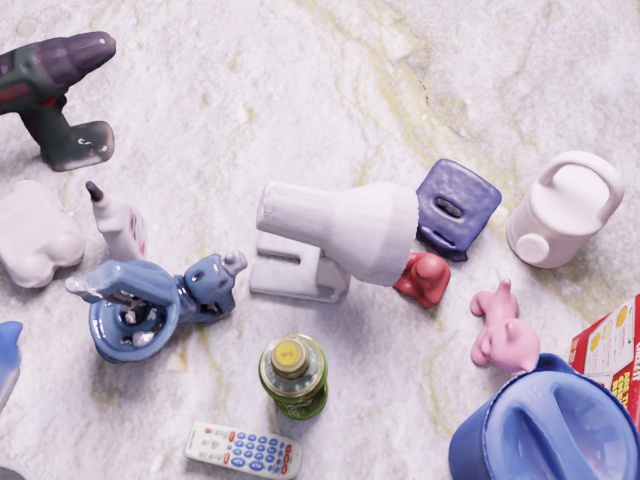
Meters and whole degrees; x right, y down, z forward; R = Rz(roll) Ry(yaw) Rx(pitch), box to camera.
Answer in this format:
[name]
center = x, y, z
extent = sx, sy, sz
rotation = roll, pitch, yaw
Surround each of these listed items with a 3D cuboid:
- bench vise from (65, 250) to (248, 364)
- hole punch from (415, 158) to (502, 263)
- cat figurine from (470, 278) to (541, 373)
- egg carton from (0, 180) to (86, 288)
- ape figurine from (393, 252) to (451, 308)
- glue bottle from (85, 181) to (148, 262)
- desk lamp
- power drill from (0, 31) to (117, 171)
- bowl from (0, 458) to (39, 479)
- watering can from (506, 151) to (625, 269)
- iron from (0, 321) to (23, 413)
[bench vise]
center = -0.196, 0.052, 0.674
extent = 0.121, 0.220, 0.208
rotation = 40, 73, 17
[hole punch]
center = 0.178, -0.039, 0.777
extent = 0.108, 0.091, 0.101
rotation = 35, 71, 15
[cat figurine]
center = 0.228, 0.109, 0.697
extent = 0.067, 0.118, 0.128
rotation = 2, 66, 2
[egg carton]
center = -0.394, -0.010, 0.786
extent = 0.107, 0.069, 0.150
rotation = -39, 71, -15
[ape figurine]
center = 0.137, 0.045, 0.741
extent = 0.076, 0.092, 0.077
rotation = -15, 67, -5
[glue bottle]
center = -0.263, -0.028, 0.735
extent = 0.037, 0.173, 0.078
rotation = -9, 66, -2
[desk lamp]
center = 0.006, 0.002, 0.695
extent = 0.203, 0.213, 0.118
rotation = 6, 66, 4
[power drill]
center = -0.364, -0.186, 0.787
extent = 0.229, 0.208, 0.075
rotation = -15, 67, -6
[bowl]
center = -0.364, 0.330, 0.634
extent = 0.167, 0.075, 0.167
rotation = 0, 66, 1
[watering can]
center = 0.307, -0.037, 0.718
extent = 0.100, 0.194, 0.173
rotation = 17, 68, 9
[iron]
center = -0.462, 0.193, 0.659
extent = 0.118, 0.141, 0.258
rotation = 14, 67, 7
